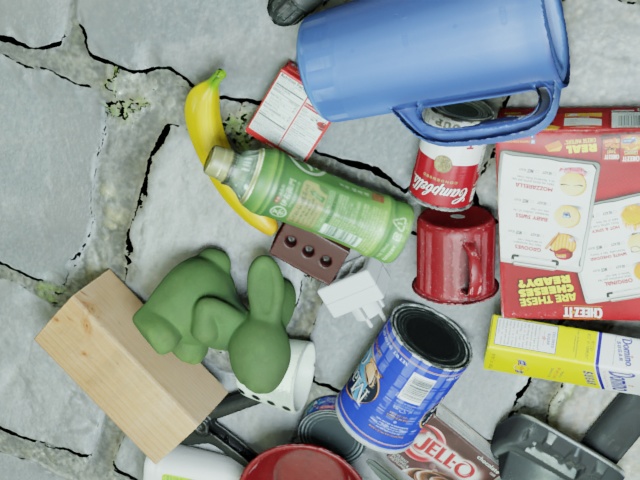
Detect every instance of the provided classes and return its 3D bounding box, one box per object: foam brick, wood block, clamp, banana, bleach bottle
[{"bbox_3d":[-0.008,0.001,1.168,0.078,0.051,0.053,29,121,-3],"label":"foam brick"},{"bbox_3d":[-0.221,0.149,1.258,0.206,0.090,0.090,46,119,-1],"label":"wood block"},{"bbox_3d":[-0.136,0.216,1.326,0.171,0.039,0.120,16,109,7],"label":"clamp"},{"bbox_3d":[-0.102,-0.090,1.141,0.070,0.037,0.198,14,133,46],"label":"banana"},{"bbox_3d":[-0.097,0.323,1.361,0.251,0.068,0.103,9,116,6],"label":"bleach bottle"}]

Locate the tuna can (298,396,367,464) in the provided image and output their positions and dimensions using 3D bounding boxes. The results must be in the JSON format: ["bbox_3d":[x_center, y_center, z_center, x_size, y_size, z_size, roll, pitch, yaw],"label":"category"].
[{"bbox_3d":[0.018,0.232,1.298,0.086,0.033,0.086,6,119,11],"label":"tuna can"}]

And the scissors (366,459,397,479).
[{"bbox_3d":[0.136,0.321,1.307,0.096,0.016,0.201,-17,125,14],"label":"scissors"}]

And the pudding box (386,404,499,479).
[{"bbox_3d":[0.151,0.259,1.277,0.113,0.039,0.090,38,119,-8],"label":"pudding box"}]

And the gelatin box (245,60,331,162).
[{"bbox_3d":[-0.025,-0.132,1.113,0.073,0.030,0.089,32,122,-3],"label":"gelatin box"}]

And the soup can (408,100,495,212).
[{"bbox_3d":[0.132,-0.089,1.076,0.068,0.068,0.102,14,120,6],"label":"soup can"}]

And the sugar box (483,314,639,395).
[{"bbox_3d":[0.267,0.125,1.147,0.176,0.048,0.093,11,161,11],"label":"sugar box"}]

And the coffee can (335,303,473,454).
[{"bbox_3d":[0.092,0.156,1.198,0.103,0.102,0.140,28,121,-2],"label":"coffee can"}]

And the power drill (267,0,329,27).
[{"bbox_3d":[-0.028,-0.316,0.999,0.185,0.057,0.187,-39,106,25],"label":"power drill"}]

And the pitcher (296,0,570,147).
[{"bbox_3d":[0.107,-0.174,0.997,0.243,0.149,0.145,-10,126,22],"label":"pitcher"}]

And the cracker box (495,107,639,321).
[{"bbox_3d":[0.263,-0.026,1.076,0.164,0.072,0.214,0,119,15],"label":"cracker box"}]

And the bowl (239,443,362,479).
[{"bbox_3d":[-0.017,0.302,1.284,0.162,0.055,0.162,3,111,8],"label":"bowl"}]

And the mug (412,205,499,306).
[{"bbox_3d":[0.144,0.017,1.106,0.093,0.117,0.081,-5,113,-6],"label":"mug"}]
